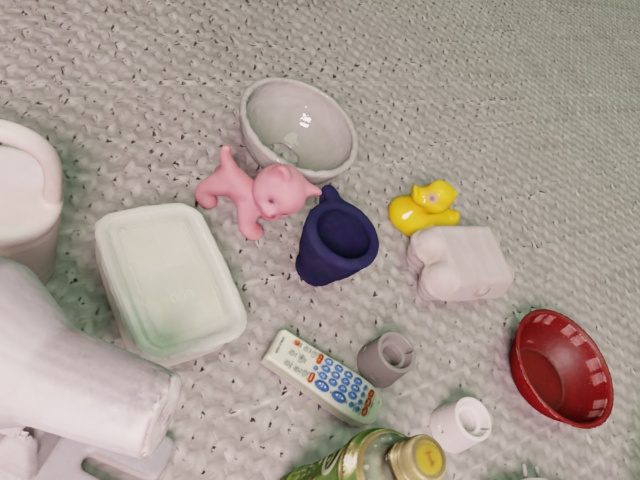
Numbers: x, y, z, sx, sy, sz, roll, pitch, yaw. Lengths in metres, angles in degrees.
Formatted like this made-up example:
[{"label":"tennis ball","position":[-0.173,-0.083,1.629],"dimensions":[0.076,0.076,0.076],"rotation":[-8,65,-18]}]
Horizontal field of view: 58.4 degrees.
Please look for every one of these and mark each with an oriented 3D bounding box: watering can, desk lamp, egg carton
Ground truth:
[{"label":"watering can","position":[-0.268,-0.024,0.480],"dimensions":[0.101,0.193,0.172],"rotation":[-12,66,-35]},{"label":"desk lamp","position":[-0.192,0.119,0.413],"dimensions":[0.203,0.213,0.118],"rotation":[29,49,-9]},{"label":"egg carton","position":[0.192,0.034,0.782],"dimensions":[0.151,0.069,0.107],"rotation":[-2,60,-30]}]

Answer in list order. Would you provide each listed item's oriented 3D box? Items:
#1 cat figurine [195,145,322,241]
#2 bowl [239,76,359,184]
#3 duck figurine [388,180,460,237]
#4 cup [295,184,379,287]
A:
[{"label":"cat figurine","position":[-0.069,-0.063,0.669],"dimensions":[0.128,0.117,0.067],"rotation":[34,49,-5]},{"label":"bowl","position":[-0.036,-0.132,0.763],"dimensions":[0.168,0.074,0.167],"rotation":[15,53,-20]},{"label":"duck figurine","position":[0.160,-0.048,0.809],"dimensions":[0.105,0.086,0.077],"rotation":[15,53,-20]},{"label":"cup","position":[0.006,0.002,0.682],"dimensions":[0.092,0.094,0.117],"rotation":[1,59,-29]}]
